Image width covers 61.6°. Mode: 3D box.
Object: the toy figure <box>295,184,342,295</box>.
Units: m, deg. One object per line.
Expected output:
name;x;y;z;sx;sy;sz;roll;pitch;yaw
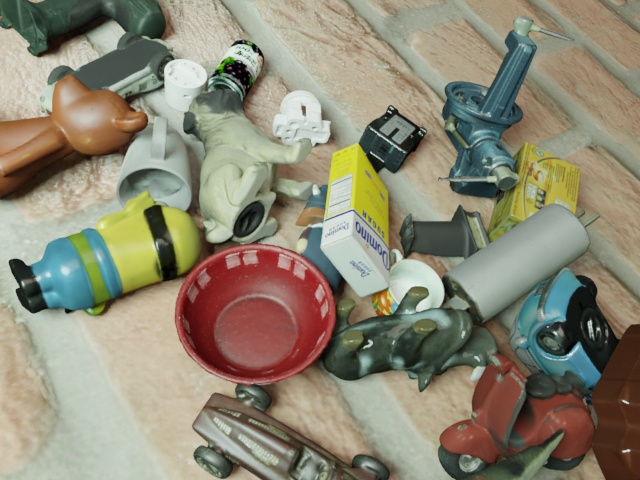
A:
toy figure;-0.001;-0.003;0.650;0.058;0.064;0.154;-10;49;15

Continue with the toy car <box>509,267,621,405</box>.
toy car;0.285;0.118;0.636;0.161;0.103;0.109;53;56;-11

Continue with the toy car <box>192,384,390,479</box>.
toy car;-0.024;0.209;0.501;0.202;0.053;0.089;33;55;3

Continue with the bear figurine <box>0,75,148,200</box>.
bear figurine;-0.297;-0.127;0.571;0.196;0.131;0.120;-32;30;-12

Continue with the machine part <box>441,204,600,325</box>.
machine part;0.240;0.029;0.664;0.243;0.079;0.079;-33;70;-7

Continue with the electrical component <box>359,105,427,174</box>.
electrical component;0.095;-0.138;0.784;0.075;0.047;0.119;40;52;11

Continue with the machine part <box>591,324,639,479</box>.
machine part;0.385;0.205;0.572;0.201;0.087;0.201;-37;103;-35

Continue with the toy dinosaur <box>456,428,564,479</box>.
toy dinosaur;0.078;0.301;0.423;0.192;0.131;0.405;29;52;-1

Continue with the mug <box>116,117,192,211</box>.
mug;-0.190;-0.094;0.622;0.081;0.109;0.107;-1;44;-13

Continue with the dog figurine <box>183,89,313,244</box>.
dog figurine;-0.124;-0.094;0.658;0.191;0.121;0.172;33;49;23

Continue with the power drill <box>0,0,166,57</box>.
power drill;-0.350;-0.347;0.759;0.232;0.086;0.207;43;47;9

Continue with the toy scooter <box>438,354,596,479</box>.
toy scooter;0.211;0.174;0.555;0.184;0.135;0.075;-2;18;-17

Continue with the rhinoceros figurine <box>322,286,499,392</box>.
rhinoceros figurine;0.097;0.114;0.575;0.190;0.112;0.073;-3;29;-6

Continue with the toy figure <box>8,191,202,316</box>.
toy figure;-0.208;0.022;0.546;0.180;0.082;0.089;-26;65;-34

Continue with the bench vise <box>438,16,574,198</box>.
bench vise;0.245;-0.186;0.762;0.129;0.240;0.224;14;38;-6

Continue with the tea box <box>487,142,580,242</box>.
tea box;0.315;-0.054;0.788;0.098;0.068;0.170;29;51;1

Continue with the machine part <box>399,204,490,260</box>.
machine part;0.171;-0.007;0.727;0.139;0.039;0.084;-2;66;-23

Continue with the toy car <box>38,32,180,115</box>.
toy car;-0.269;-0.211;0.702;0.074;0.056;0.202;32;51;12
